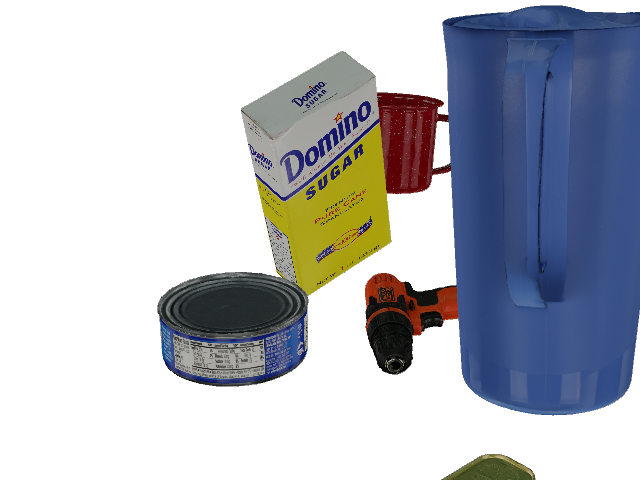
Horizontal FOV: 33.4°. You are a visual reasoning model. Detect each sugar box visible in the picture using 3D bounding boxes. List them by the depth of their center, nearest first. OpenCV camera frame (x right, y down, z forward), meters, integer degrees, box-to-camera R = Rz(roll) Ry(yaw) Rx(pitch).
[{"bbox_3d":[0.002,-0.044,0.797,0.093,0.176,0.048,-33,54,-19],"label":"sugar box"}]

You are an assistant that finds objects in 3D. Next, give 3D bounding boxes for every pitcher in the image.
[{"bbox_3d":[0.138,-0.018,0.651,0.149,0.243,0.145,-9,17,-24],"label":"pitcher"}]

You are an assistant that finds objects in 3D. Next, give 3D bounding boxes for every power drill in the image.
[{"bbox_3d":[0.144,0.088,1.208,0.187,0.057,0.184,-3,27,0],"label":"power drill"}]

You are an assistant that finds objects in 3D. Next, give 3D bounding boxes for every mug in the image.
[{"bbox_3d":[0.077,-0.090,0.987,0.117,0.081,0.093,2,15,-2],"label":"mug"}]

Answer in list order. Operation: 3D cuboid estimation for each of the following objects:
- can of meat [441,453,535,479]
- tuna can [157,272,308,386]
[{"bbox_3d":[0.131,0.240,0.889,0.101,0.084,0.058,-21,28,-35],"label":"can of meat"},{"bbox_3d":[-0.049,0.050,0.611,0.086,0.034,0.086,-1,21,0],"label":"tuna can"}]
